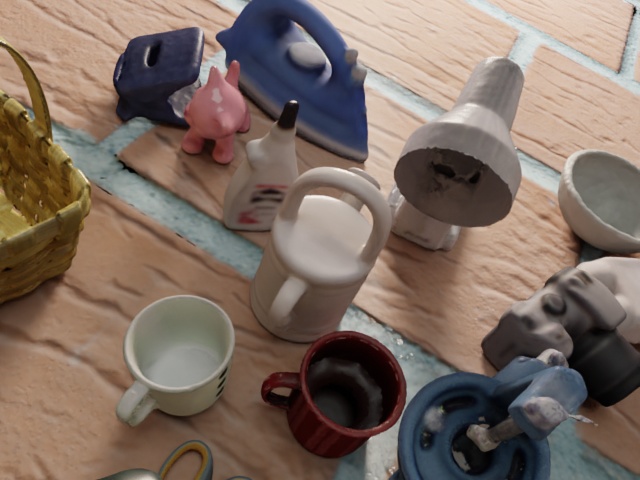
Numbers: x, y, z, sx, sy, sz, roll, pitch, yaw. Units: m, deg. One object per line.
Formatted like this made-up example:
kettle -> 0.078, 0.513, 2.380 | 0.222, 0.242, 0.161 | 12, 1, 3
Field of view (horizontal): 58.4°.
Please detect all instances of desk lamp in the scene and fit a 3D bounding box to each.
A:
desk lamp -> 0.145, -0.083, 0.631 | 0.118, 0.213, 0.203 | 26, 50, 1

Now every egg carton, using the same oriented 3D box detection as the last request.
egg carton -> 0.379, 0.076, 0.689 | 0.150, 0.069, 0.107 | 3, 53, -18

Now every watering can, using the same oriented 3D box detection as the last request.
watering can -> 0.003, 0.001, 0.527 | 0.101, 0.194, 0.173 | 13, 51, -10

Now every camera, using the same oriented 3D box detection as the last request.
camera -> 0.273, 0.108, 0.605 | 0.143, 0.100, 0.136 | -24, 65, -33

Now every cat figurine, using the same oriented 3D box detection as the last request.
cat figurine -> -0.113, -0.153, 0.653 | 0.067, 0.117, 0.128 | 18, 50, -6

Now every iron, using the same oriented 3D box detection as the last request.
iron -> -0.011, -0.229, 0.733 | 0.258, 0.141, 0.119 | 43, 52, 14

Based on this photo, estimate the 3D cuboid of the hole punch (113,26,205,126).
hole punch -> -0.189, -0.200, 0.679 | 0.101, 0.091, 0.108 | 8, 52, -14

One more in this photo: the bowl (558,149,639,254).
bowl -> 0.388, -0.040, 0.778 | 0.168, 0.074, 0.167 | 10, 51, -13

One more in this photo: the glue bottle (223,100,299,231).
glue bottle -> -0.049, -0.073, 0.579 | 0.078, 0.173, 0.037 | -4, 56, -22

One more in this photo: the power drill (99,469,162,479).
power drill -> -0.187, 0.205, 0.293 | 0.230, 0.208, 0.075 | -20, 63, -31

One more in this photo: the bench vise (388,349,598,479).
bench vise -> 0.144, 0.133, 0.461 | 0.121, 0.219, 0.208 | 33, 50, 7
